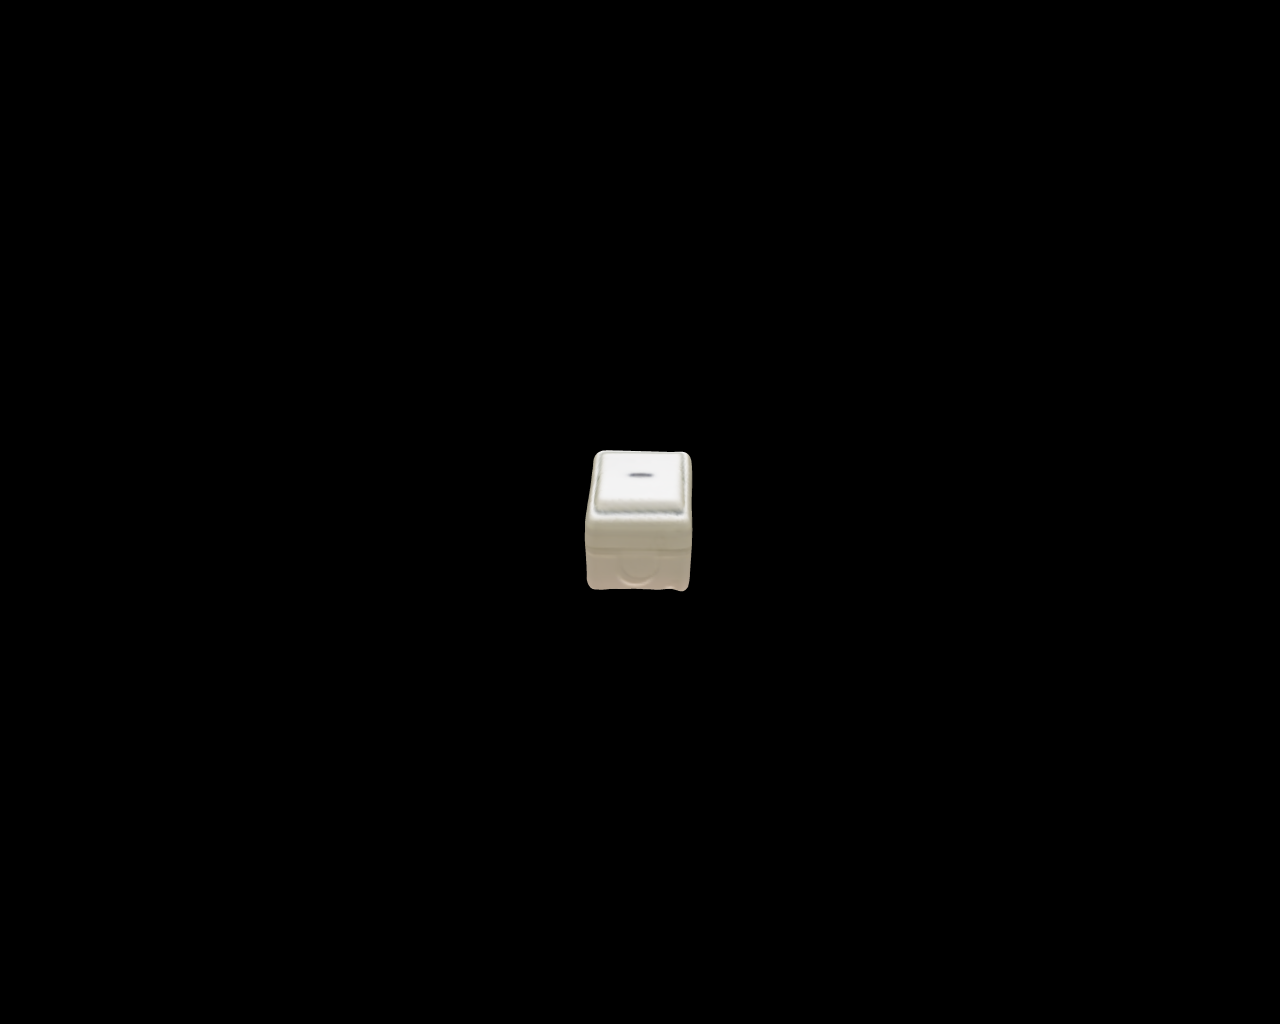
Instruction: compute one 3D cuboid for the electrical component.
[{"bbox_3d":[0.001,-0.003,0.650,0.062,0.061,0.096,1,35,2],"label":"electrical component"}]
